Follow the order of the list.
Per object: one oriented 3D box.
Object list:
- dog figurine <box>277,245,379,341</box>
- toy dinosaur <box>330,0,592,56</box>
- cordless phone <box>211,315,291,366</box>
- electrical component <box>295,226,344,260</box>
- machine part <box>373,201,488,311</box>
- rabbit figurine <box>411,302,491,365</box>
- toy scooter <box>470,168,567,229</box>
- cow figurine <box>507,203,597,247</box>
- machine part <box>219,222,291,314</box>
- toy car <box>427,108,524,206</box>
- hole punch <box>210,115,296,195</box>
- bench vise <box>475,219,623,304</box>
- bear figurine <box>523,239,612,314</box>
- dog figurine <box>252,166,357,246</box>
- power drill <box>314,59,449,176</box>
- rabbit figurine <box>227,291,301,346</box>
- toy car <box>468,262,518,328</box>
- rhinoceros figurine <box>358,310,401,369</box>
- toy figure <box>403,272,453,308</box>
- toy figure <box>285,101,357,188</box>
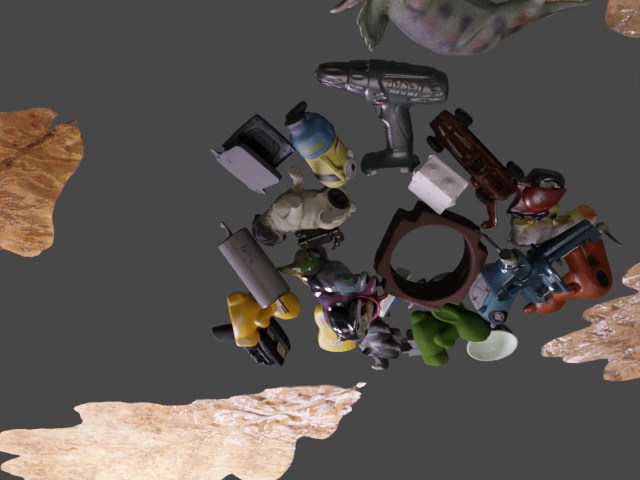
[{"bbox_3d":[0.009,0.108,1.169,0.219,0.191,0.108,12,179,28],"label":"dog figurine"},{"bbox_3d":[0.205,-0.353,0.832,0.405,0.131,0.192,16,141,-15],"label":"toy dinosaur"},{"bbox_3d":[-0.184,0.266,1.393,0.184,0.089,0.146,-10,130,25],"label":"cordless phone"},{"bbox_3d":[-0.001,-0.004,1.146,0.102,0.078,0.045,-23,123,11],"label":"electrical component"},{"bbox_3d":[0.229,0.033,1.129,0.201,0.087,0.200,20,111,-8],"label":"machine part"},{"bbox_3d":[0.314,0.199,1.277,0.170,0.121,0.159,-16,107,33],"label":"rabbit figurine"},{"bbox_3d":[0.380,-0.078,1.054,0.184,0.075,0.135,9,110,2],"label":"toy scooter"},{"bbox_3d":[0.478,-0.024,1.112,0.167,0.068,0.098,-2,135,9],"label":"cow figurine"},{"bbox_3d":[-0.141,0.060,1.164,0.079,0.079,0.243,-35,90,27],"label":"machine part"},{"bbox_3d":[0.283,-0.153,0.991,0.202,0.053,0.089,47,122,-2],"label":"toy car"},{"bbox_3d":[-0.123,-0.164,1.030,0.142,0.092,0.116,37,151,-28],"label":"hole punch"},{"bbox_3d":[0.442,0.033,1.045,0.240,0.129,0.223,-38,126,17],"label":"bench vise"},{"bbox_3d":[0.536,0.088,1.190,0.120,0.132,0.196,-13,170,-29],"label":"bear figurine"},{"bbox_3d":[-0.037,-0.044,1.118,0.172,0.121,0.190,24,142,-14],"label":"dog figurine"},{"bbox_3d":[0.109,-0.223,0.970,0.232,0.086,0.207,-2,122,2],"label":"power drill"},{"bbox_3d":[-0.132,0.152,1.281,0.173,0.122,0.162,-5,121,-11],"label":"rabbit figurine"},{"bbox_3d":[0.387,0.109,1.208,0.103,0.109,0.161,19,121,10],"label":"toy car"},{"bbox_3d":[0.148,0.256,1.357,0.112,0.073,0.190,-14,127,12],"label":"rhinoceros figurine"},{"bbox_3d":[0.261,0.111,1.240,0.155,0.064,0.057,-17,90,21],"label":"toy figure"},{"bbox_3d":[0.000,-0.173,1.006,0.089,0.082,0.180,3,149,48],"label":"toy figure"}]
